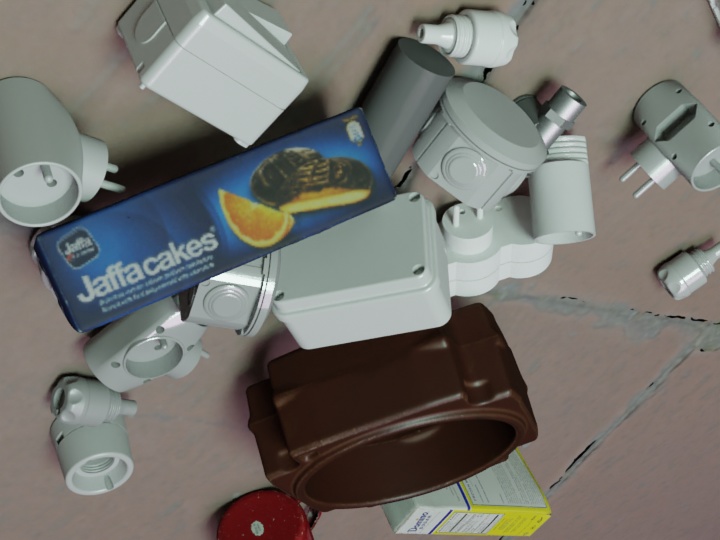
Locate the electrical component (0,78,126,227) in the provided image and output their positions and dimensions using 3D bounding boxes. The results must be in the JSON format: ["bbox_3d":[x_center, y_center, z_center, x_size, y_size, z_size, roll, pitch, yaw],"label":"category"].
[{"bbox_3d":[-0.165,-0.060,0.588,0.079,0.077,0.043,17,123,-40],"label":"electrical component"}]

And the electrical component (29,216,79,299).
[{"bbox_3d":[-0.174,0.001,0.659,0.048,0.062,0.048,-16,139,-14],"label":"electrical component"}]

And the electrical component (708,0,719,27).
[{"bbox_3d":[0.296,-0.185,0.738,0.100,0.048,0.100,-37,140,11],"label":"electrical component"}]

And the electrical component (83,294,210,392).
[{"bbox_3d":[-0.137,0.052,0.749,0.077,0.044,0.079,-37,140,11],"label":"electrical component"}]

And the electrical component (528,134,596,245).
[{"bbox_3d":[0.142,-0.062,0.764,0.043,0.081,0.043,-3,169,-1],"label":"electrical component"}]

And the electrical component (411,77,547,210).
[{"bbox_3d":[0.077,-0.083,0.700,0.080,0.080,0.051,10,133,-37],"label":"electrical component"}]

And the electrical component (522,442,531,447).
[{"bbox_3d":[0.123,0.128,0.957,0.040,0.078,0.040,-25,137,-25],"label":"electrical component"}]

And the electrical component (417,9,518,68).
[{"bbox_3d":[0.065,-0.143,0.663,0.061,0.035,0.035,-1,134,-25],"label":"electrical component"}]

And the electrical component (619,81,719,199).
[{"bbox_3d":[0.224,-0.085,0.781,0.079,0.077,0.043,-43,138,17],"label":"electrical component"}]

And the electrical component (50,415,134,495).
[{"bbox_3d":[-0.198,0.134,0.800,0.055,0.047,0.055,-16,139,-14],"label":"electrical component"}]

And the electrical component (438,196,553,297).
[{"bbox_3d":[0.078,-0.023,0.785,0.138,0.052,0.073,-18,139,-12],"label":"electrical component"}]

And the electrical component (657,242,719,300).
[{"bbox_3d":[0.293,-0.003,0.942,0.061,0.035,0.035,-36,140,5],"label":"electrical component"}]

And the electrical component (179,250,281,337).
[{"bbox_3d":[-0.085,0.001,0.697,0.051,0.080,0.080,10,129,-20],"label":"electrical component"}]

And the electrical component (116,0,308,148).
[{"bbox_3d":[-0.073,-0.118,0.590,0.061,0.061,0.096,-44,138,18],"label":"electrical component"}]

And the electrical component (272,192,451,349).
[{"bbox_3d":[0.000,0.000,0.722,0.113,0.078,0.057,-11,143,14],"label":"electrical component"}]

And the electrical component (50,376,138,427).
[{"bbox_3d":[-0.189,0.096,0.775,0.061,0.035,0.035,15,124,-42],"label":"electrical component"}]
